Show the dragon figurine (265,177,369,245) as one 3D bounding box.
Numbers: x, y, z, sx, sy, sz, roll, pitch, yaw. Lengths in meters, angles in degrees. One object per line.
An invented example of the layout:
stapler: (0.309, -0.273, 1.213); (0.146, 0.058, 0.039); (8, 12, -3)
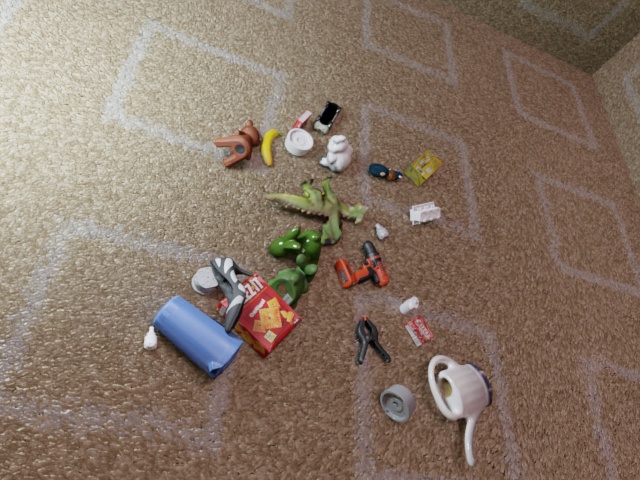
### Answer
dragon figurine: (0.006, -0.096, 1.898); (0.413, 0.120, 0.245); (-15, 75, -33)

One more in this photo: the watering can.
watering can: (0.484, 0.545, 1.712); (0.225, 0.102, 0.353); (-6, 62, -31)

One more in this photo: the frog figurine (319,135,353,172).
frog figurine: (0.081, -0.352, 2.063); (0.139, 0.156, 0.124); (-23, 75, -37)
